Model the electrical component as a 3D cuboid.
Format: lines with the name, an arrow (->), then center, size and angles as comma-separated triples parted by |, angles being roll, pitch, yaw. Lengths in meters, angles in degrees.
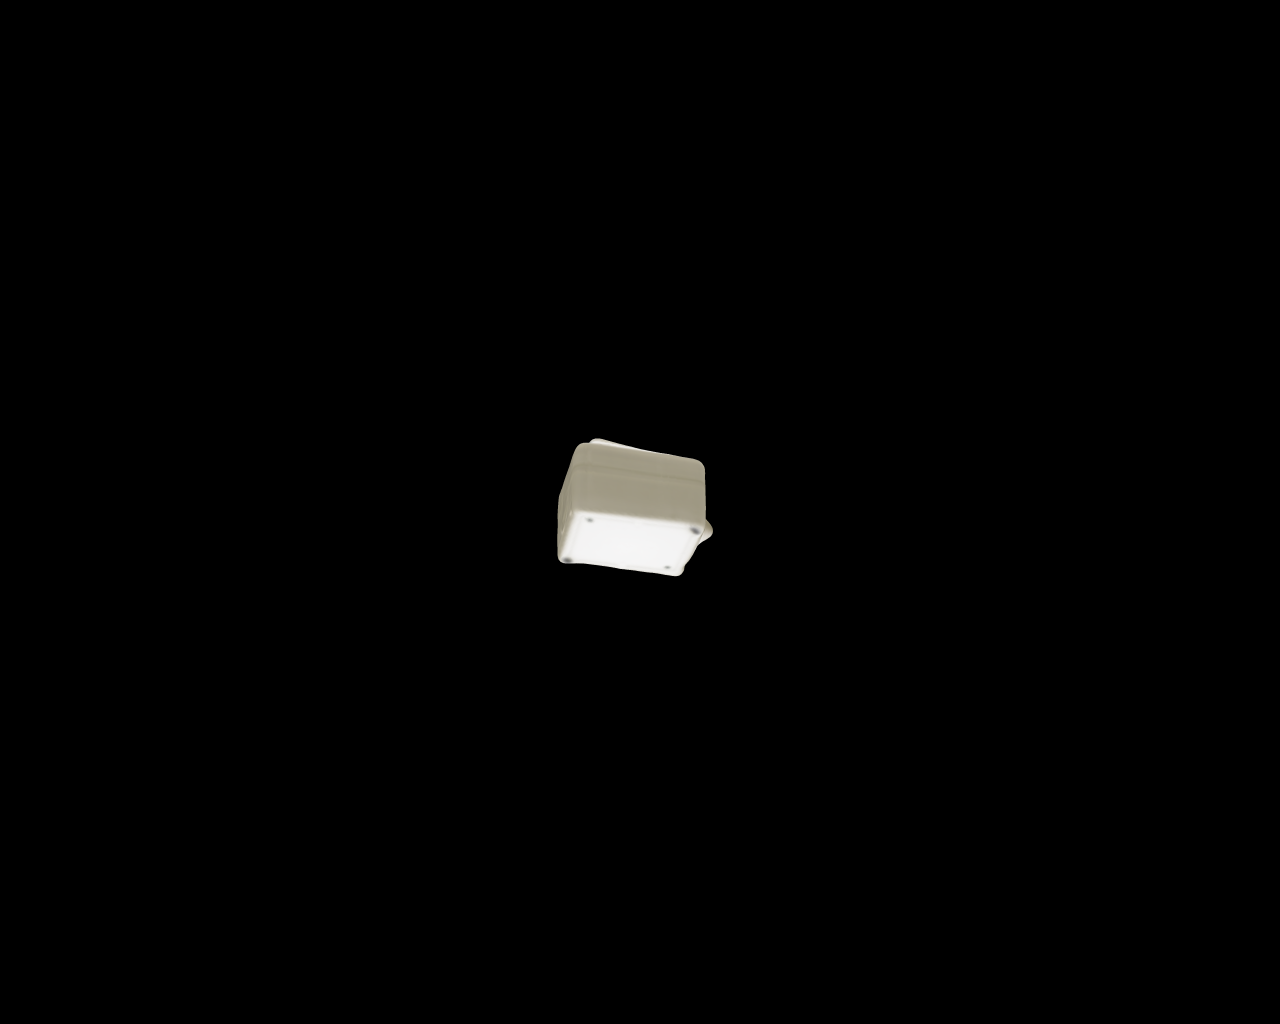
electrical component -> 0.001, -0.003, 0.650 | 0.096, 0.061, 0.061 | 8, -35, -11
